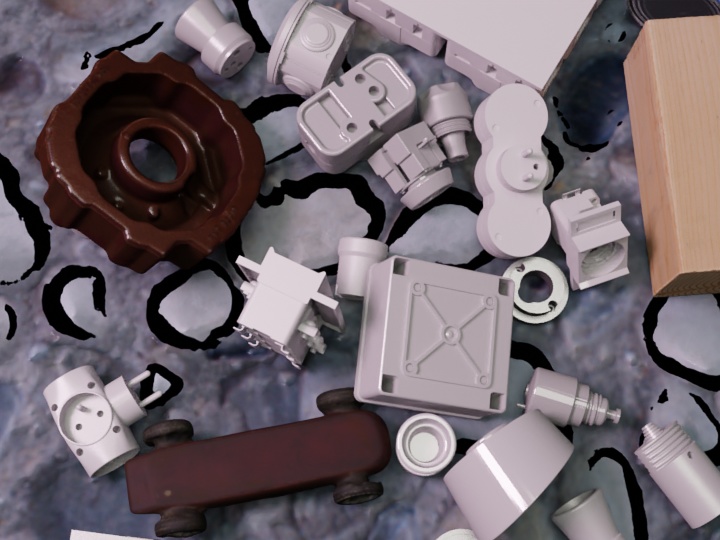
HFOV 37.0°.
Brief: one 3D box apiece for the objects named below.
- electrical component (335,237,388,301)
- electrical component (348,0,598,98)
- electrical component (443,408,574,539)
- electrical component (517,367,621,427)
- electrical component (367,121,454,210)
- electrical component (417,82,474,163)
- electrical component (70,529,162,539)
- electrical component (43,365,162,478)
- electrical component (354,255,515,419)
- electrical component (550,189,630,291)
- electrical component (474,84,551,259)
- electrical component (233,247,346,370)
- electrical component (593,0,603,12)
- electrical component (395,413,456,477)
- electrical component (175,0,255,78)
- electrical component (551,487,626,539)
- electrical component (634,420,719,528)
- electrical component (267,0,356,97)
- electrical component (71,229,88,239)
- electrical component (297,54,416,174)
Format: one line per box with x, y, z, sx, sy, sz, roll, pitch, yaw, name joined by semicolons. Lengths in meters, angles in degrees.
0.000;0.000;0.868;0.040;0.040;0.046;8;81;3;electrical component
0.094;-0.227;0.913;0.186;0.060;0.105;31;78;8;electrical component
0.112;0.151;0.798;0.099;0.099;0.064;-34;72;-8;electrical component
0.163;0.103;0.839;0.078;0.040;0.040;16;77;4;electrical component
0.045;-0.083;0.881;0.048;0.066;0.055;-30;84;-42;electrical component
0.074;-0.121;0.895;0.043;0.043;0.062;-14;77;-3;electrical component
-0.123;0.257;0.793;0.186;0.060;0.105;7;76;2;electrical component
-0.194;0.108;0.839;0.079;0.044;0.077;-32;77;-7;electrical component
0.058;0.053;0.827;0.109;0.056;0.108;11;75;-19;electrical component
0.181;-0.027;0.855;0.042;0.081;0.063;-19;47;-5;electrical component
0.125;-0.079;0.854;0.052;0.074;0.138;-1;87;-8;electrical component
-0.055;0.033;0.817;0.079;0.121;0.063;25;80;7;electrical component
0.208;-0.257;0.927;0.055;0.045;0.045;-41;79;-9;electrical component
0.050;0.135;0.824;0.045;0.055;0.045;0;76;1;electrical component
-0.123;-0.197;0.916;0.045;0.045;0.055;-44;80;-10;electrical component
0.181;0.204;0.814;0.044;0.044;0.065;-31;82;-7;electrical component
0.246;0.151;0.824;0.043;0.043;0.081;-36;78;-8;electrical component
-0.041;-0.184;0.895;0.051;0.080;0.080;26;77;1;electrical component
-0.224;-0.054;0.875;0.045;0.055;0.045;0;76;1;electrical component
-0.002;-0.126;0.889;0.095;0.059;0.053;-36;78;-8;electrical component
